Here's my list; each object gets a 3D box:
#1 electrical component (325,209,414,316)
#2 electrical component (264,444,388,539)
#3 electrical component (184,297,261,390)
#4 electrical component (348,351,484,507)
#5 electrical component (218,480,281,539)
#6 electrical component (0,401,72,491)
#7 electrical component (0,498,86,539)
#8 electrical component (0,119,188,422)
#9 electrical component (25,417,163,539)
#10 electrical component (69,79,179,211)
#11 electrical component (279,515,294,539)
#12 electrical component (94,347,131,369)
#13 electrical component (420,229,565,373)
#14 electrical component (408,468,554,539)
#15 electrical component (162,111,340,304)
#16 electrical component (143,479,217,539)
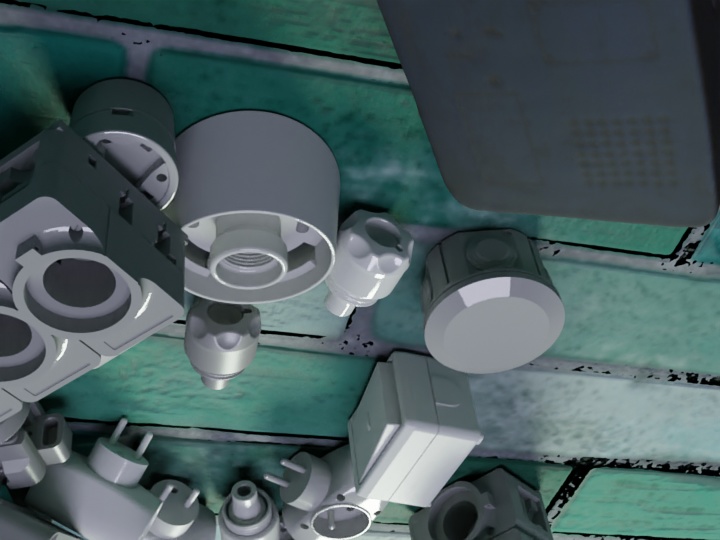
[{"bbox_3d":[0.000,0.000,0.599,0.043,0.043,0.062,14,132,-21],"label":"electrical component"},{"bbox_3d":[-0.028,0.150,0.741,0.079,0.044,0.077,29,124,-28],"label":"electrical component"},{"bbox_3d":[-0.082,0.044,0.631,0.043,0.043,0.062,4,135,-12],"label":"electrical component"},{"bbox_3d":[0.027,0.106,0.694,0.061,0.061,0.096,13,131,-20],"label":"electrical component"},{"bbox_3d":[-0.079,0.173,0.757,0.043,0.043,0.062,-5,133,-3],"label":"electrical component"},{"bbox_3d":[-0.222,0.096,0.651,0.078,0.058,0.057,-9,138,1],"label":"electrical component"},{"bbox_3d":[-0.218,0.191,0.674,0.057,0.078,0.113,23,163,11],"label":"electrical component"},{"bbox_3d":[-0.166,0.014,0.499,0.150,0.061,0.089,-29,130,18],"label":"electrical component"},{"bbox_3d":[-0.163,0.135,0.698,0.077,0.043,0.079,29,88,-1],"label":"electrical component"},{"bbox_3d":[-0.116,-0.059,0.521,0.055,0.047,0.055,-4,135,-4],"label":"electrical component"},{"bbox_3d":[-0.038,0.209,0.799,0.048,0.048,0.062,-27,141,18],"label":"electrical component"},{"bbox_3d":[-0.157,-0.007,0.562,0.074,0.052,0.138,-30,131,21],"label":"electrical component"},{"bbox_3d":[0.074,0.018,0.622,0.080,0.051,0.080,-4,135,-4],"label":"electrical component"},{"bbox_3d":[0.093,0.228,0.760,0.089,0.150,0.062,-34,131,23],"label":"electrical component"},{"bbox_3d":[-0.059,-0.027,0.566,0.099,0.064,0.099,-3,148,-2],"label":"electrical component"},{"bbox_3d":[-0.137,0.173,0.748,0.077,0.044,0.079,17,130,-23],"label":"electrical component"}]
